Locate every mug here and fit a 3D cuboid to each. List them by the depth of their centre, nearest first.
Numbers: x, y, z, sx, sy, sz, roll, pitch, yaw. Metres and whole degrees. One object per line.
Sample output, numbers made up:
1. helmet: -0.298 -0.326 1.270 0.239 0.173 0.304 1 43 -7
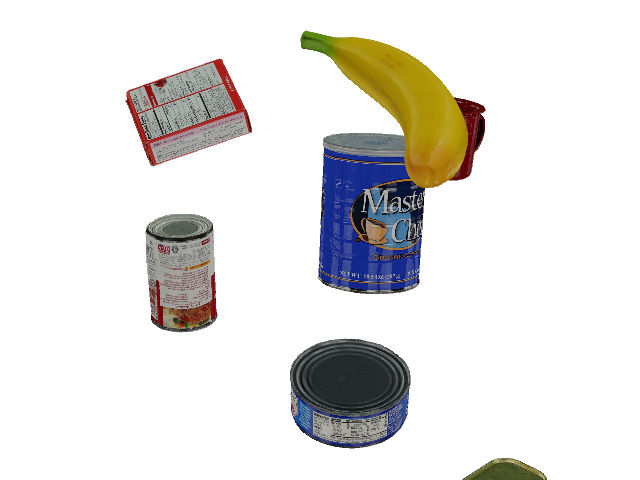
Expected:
1. mug: 0.147 -0.120 1.235 0.117 0.081 0.093 -13 26 -41

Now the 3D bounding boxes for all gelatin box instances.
1. gelatin box: -0.110 -0.106 0.885 0.089 0.073 0.030 -21 -41 -7

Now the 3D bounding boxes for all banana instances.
1. banana: 0.050 -0.082 0.657 0.069 0.037 0.198 -10 34 -18

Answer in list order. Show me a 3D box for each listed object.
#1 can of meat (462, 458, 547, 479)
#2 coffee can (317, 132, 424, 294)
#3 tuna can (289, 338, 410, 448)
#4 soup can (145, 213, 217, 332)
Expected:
1. can of meat: 0.142 0.244 0.889 0.101 0.084 0.058 -22 28 -37
2. coffee can: 0.051 -0.029 1.049 0.103 0.140 0.103 2 14 -1
3. tuna can: 0.021 0.109 0.761 0.086 0.034 0.086 0 31 0
4. soup can: -0.140 0.032 1.075 0.068 0.102 0.068 0 23 0
